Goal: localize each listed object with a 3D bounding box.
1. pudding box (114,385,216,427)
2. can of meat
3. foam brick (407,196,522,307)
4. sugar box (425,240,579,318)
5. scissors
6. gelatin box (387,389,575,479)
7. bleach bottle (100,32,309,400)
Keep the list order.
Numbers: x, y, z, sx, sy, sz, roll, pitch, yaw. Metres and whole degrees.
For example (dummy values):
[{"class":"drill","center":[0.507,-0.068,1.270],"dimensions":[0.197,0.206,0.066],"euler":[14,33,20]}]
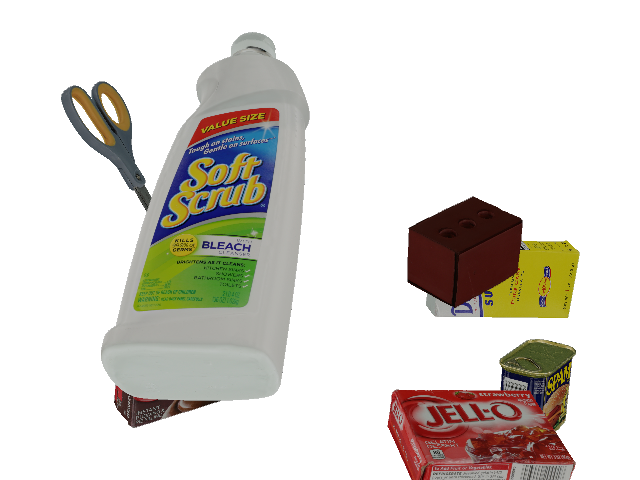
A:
[{"class":"pudding box","center":[-0.102,0.088,0.834],"dimensions":[0.113,0.090,0.039],"euler":[-14,39,-35]},{"class":"can of meat","center":[0.228,0.161,1.135],"dimensions":[0.058,0.084,0.101],"euler":[12,17,31]},{"class":"foam brick","center":[0.113,0.008,0.834],"dimensions":[0.078,0.051,0.053],"euler":[-25,38,-35]},{"class":"sugar box","center":[0.224,0.047,1.317],"dimensions":[0.176,0.093,0.048],"euler":[0,21,-12]},{"class":"scissors","center":[-0.184,-0.077,1.063],"dimensions":[0.016,0.201,0.096],"euler":[-24,27,25]},{"class":"gelatin box","center":[0.090,0.116,0.612],"dimensions":[0.089,0.030,0.073],"euler":[3,24,-12]},{"class":"bleach bottle","center":[-0.061,-0.028,0.656],"dimensions":[0.102,0.250,0.068],"euler":[-1,-34,7]}]
